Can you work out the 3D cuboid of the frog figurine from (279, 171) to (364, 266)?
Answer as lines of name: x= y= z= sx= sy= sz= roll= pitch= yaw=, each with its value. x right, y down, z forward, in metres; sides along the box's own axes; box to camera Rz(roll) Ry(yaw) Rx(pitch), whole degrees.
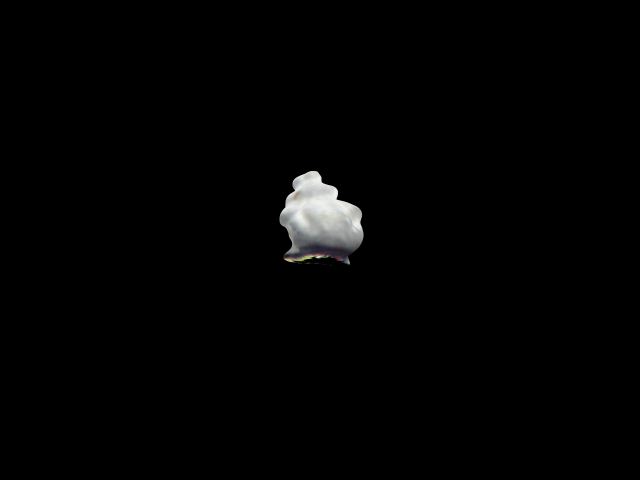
frog figurine: x=0.003 y=-0.043 z=0.850 sx=0.137 sy=0.161 sz=0.121 roll=0 pitch=-12 yaw=0
